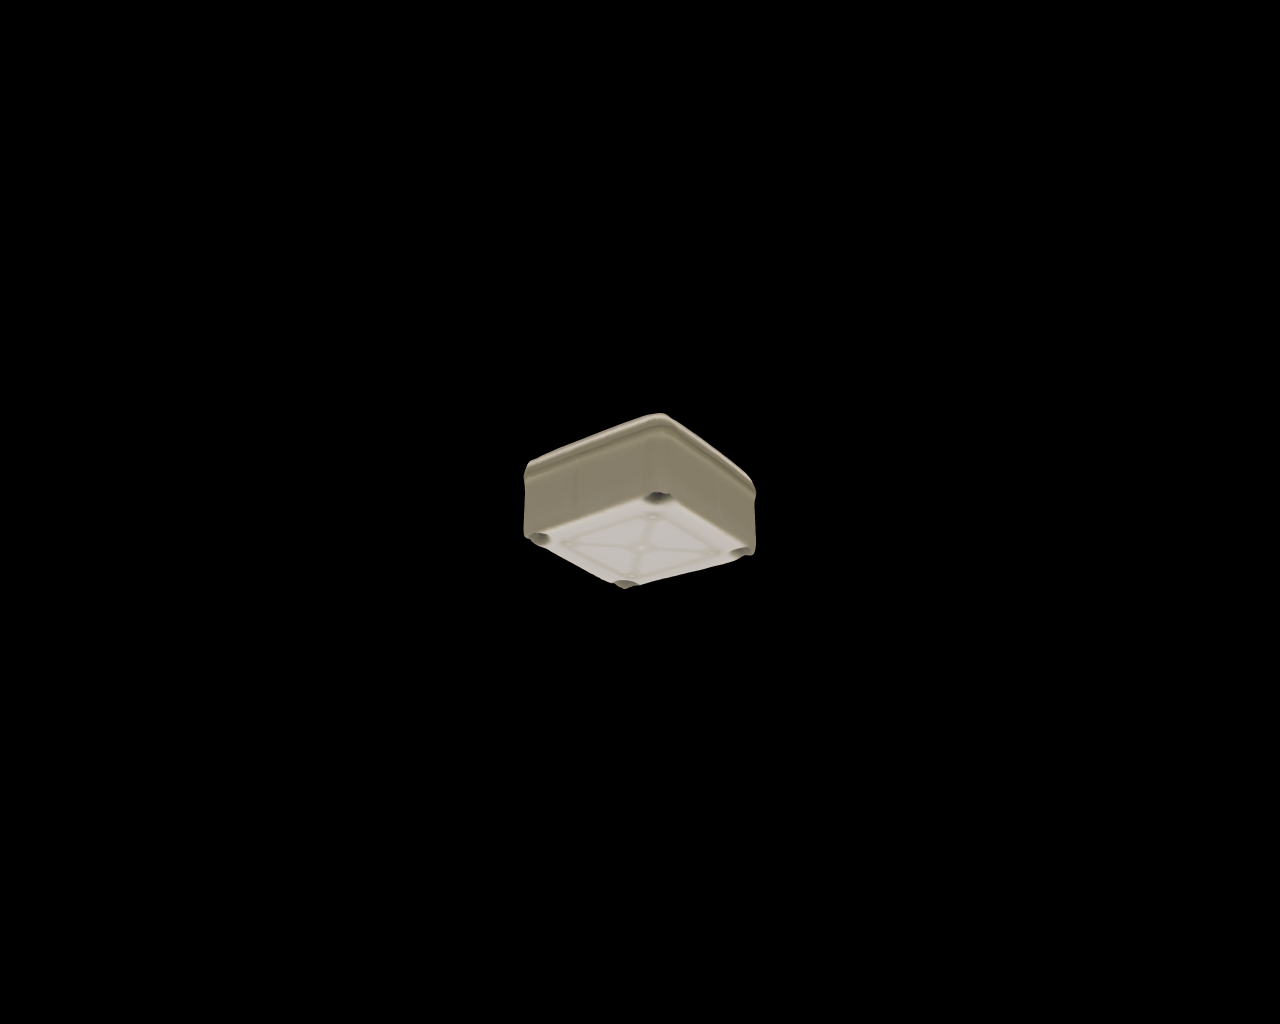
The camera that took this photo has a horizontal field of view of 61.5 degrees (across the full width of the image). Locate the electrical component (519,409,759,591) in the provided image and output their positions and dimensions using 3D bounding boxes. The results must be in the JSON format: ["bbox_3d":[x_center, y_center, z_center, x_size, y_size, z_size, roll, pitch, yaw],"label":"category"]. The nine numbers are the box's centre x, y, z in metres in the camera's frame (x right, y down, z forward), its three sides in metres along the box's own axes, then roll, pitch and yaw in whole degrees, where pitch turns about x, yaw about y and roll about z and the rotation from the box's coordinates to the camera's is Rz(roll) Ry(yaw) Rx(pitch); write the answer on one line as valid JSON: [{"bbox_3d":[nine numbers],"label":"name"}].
[{"bbox_3d":[0.001,-0.003,0.650,0.108,0.056,0.108,-18,-32,31],"label":"electrical component"}]
